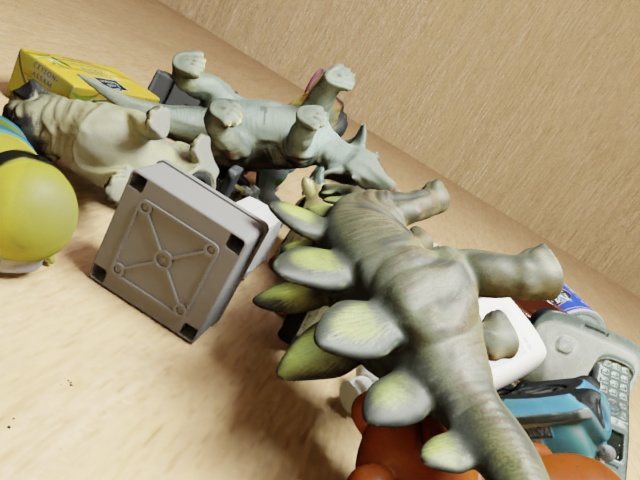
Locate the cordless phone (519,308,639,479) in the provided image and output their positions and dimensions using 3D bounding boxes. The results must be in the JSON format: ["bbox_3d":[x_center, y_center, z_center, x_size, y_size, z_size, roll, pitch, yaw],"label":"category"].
[{"bbox_3d":[0.296,0.187,0.633,0.147,0.088,0.184,23,58,-3],"label":"cordless phone"}]

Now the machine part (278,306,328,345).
[{"bbox_3d":[0.021,0.084,0.535,0.138,0.084,0.039,27,-8,-40],"label":"machine part"}]

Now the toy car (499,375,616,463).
[{"bbox_3d":[0.233,0.195,0.532,0.161,0.109,0.103,11,69,-58],"label":"toy car"}]

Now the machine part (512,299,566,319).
[{"bbox_3d":[0.325,0.140,0.837,0.201,0.087,0.201,40,19,24],"label":"machine part"}]

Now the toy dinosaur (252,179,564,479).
[{"bbox_3d":[0.061,0.048,0.390,0.198,0.104,0.472,-4,27,-18],"label":"toy dinosaur"}]

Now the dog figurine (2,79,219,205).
[{"bbox_3d":[-0.221,-0.088,0.577,0.191,0.121,0.172,21,-22,27],"label":"dog figurine"}]

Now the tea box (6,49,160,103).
[{"bbox_3d":[-0.313,-0.194,0.727,0.098,0.068,0.169,34,17,10],"label":"tea box"}]

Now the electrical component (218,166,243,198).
[{"bbox_3d":[-0.089,-0.009,0.516,0.048,0.119,0.075,29,15,-5],"label":"electrical component"}]

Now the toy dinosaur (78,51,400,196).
[{"bbox_3d":[-0.084,-0.139,0.709,0.405,0.192,0.131,9,61,-6],"label":"toy dinosaur"}]

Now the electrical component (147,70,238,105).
[{"bbox_3d":[-0.213,-0.217,0.870,0.134,0.114,0.058,23,15,-23],"label":"electrical component"}]

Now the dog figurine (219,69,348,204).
[{"bbox_3d":[-0.067,-0.176,0.833,0.191,0.219,0.108,28,15,-13],"label":"dog figurine"}]

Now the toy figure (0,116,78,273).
[{"bbox_3d":[-0.252,-0.050,0.412,0.082,0.089,0.180,0,38,-46],"label":"toy figure"}]

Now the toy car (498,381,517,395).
[{"bbox_3d":[0.160,0.134,0.647,0.202,0.053,0.089,30,15,-2],"label":"toy car"}]

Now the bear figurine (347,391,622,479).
[{"bbox_3d":[0.104,0.188,0.362,0.196,0.131,0.120,11,19,-3],"label":"bear figurine"}]

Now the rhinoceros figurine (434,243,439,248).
[{"bbox_3d":[0.175,0.059,0.846,0.112,0.073,0.190,22,19,9],"label":"rhinoceros figurine"}]

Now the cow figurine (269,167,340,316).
[{"bbox_3d":[-0.001,-0.002,0.625,0.085,0.127,0.195,28,21,-19],"label":"cow figurine"}]

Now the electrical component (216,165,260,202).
[{"bbox_3d":[-0.122,-0.076,0.756,0.102,0.045,0.078,41,22,26],"label":"electrical component"}]
